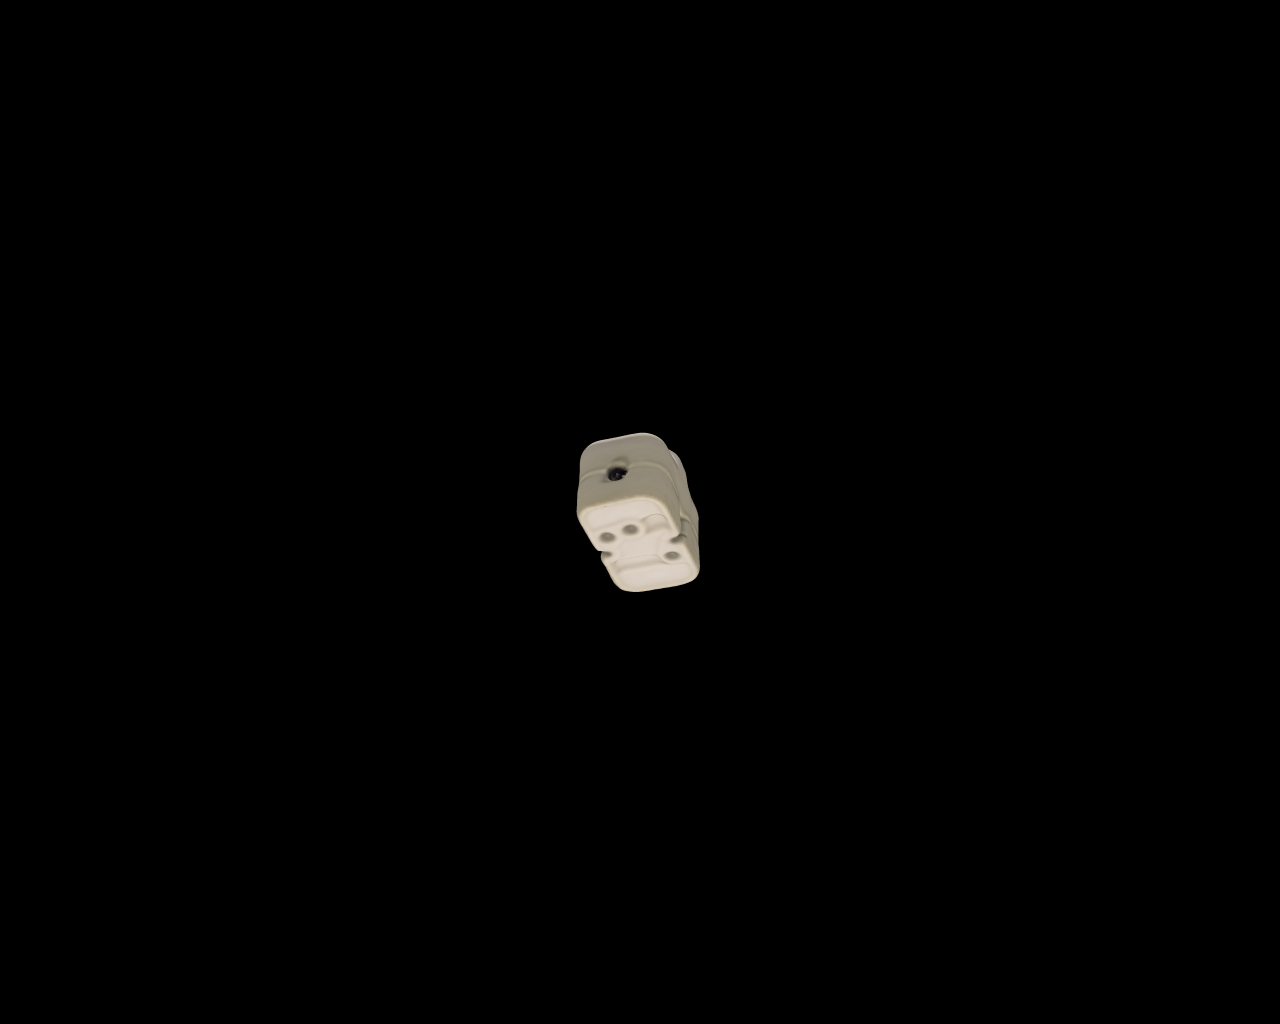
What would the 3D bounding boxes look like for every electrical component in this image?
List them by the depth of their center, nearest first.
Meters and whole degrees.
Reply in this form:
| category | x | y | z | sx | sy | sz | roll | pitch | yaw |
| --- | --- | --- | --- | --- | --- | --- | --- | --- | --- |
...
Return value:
| category | x | y | z | sx | sy | sz | roll | pitch | yaw |
| --- | --- | --- | --- | --- | --- | --- | --- | --- | --- |
| electrical component | 0.001 | -0.003 | 0.650 | 0.054 | 0.059 | 0.095 | -11 | -39 | 14 |
